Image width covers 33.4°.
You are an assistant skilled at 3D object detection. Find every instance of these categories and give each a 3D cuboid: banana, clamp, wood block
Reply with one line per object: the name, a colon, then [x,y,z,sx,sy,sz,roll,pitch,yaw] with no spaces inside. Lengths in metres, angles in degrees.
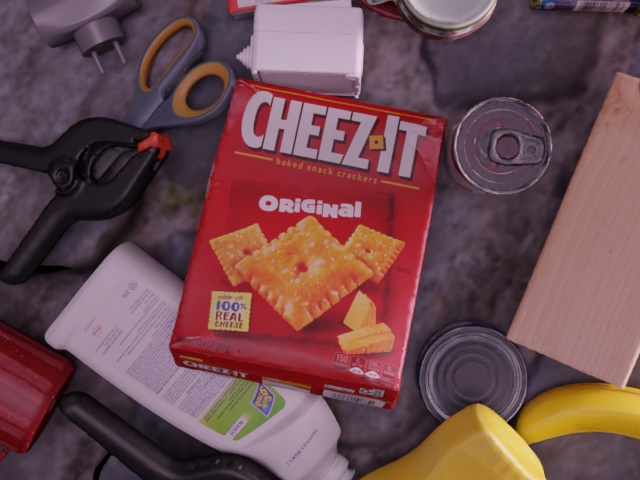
banana: [0.238,0.147,0.825,0.198,0.037,0.070,6,109,4]
clamp: [-0.193,-0.036,0.822,0.172,0.039,0.120,-12,91,18]
clamp: [-0.106,0.210,0.818,0.210,0.036,0.165,13,113,5]
wood block: [0.221,-0.005,0.784,0.091,0.090,0.206,23,92,17]

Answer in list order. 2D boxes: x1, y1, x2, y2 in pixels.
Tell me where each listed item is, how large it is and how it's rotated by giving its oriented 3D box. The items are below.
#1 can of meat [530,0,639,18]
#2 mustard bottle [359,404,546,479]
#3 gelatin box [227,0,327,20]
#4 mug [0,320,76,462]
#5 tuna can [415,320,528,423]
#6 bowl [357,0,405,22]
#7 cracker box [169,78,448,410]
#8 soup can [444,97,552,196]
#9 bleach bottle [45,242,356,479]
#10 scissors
can of meat: [0.205,-0.222,0.804,0.084,0.057,0.102,3,91,5]
mustard bottle: [0.071,0.206,0.808,0.192,0.058,0.096,-37,121,16]
gelatin box: [-0.031,-0.216,0.829,0.089,0.030,0.073,-8,89,3]
mug: [-0.247,0.121,0.817,0.081,0.093,0.117,29,84,-4]
tuna can: [0.117,0.106,0.828,0.086,0.033,0.086,0,91,3]
bowl: [0.079,-0.240,0.810,0.162,0.055,0.162,0,92,3]
cracker box: [-0.005,0.001,0.780,0.164,0.072,0.213,11,72,2]
soup can: [0.128,-0.066,0.789,0.068,0.102,0.068,0,91,2]
bleach bottle: [-0.083,0.115,0.825,0.251,0.068,0.102,40,96,-2]
scissors: [-0.134,-0.078,0.832,0.096,0.016,0.202,30,93,25]
